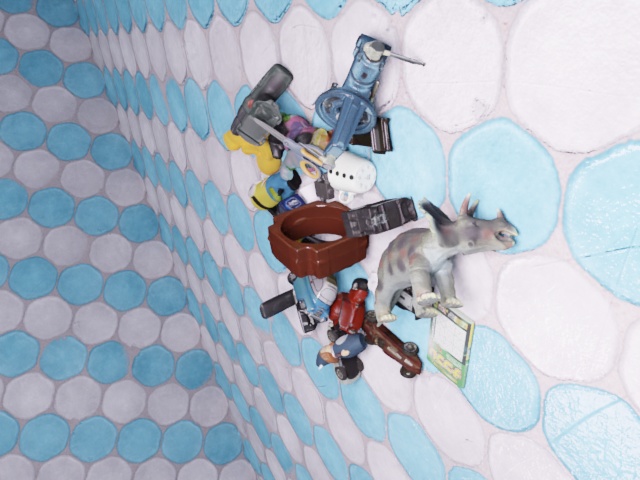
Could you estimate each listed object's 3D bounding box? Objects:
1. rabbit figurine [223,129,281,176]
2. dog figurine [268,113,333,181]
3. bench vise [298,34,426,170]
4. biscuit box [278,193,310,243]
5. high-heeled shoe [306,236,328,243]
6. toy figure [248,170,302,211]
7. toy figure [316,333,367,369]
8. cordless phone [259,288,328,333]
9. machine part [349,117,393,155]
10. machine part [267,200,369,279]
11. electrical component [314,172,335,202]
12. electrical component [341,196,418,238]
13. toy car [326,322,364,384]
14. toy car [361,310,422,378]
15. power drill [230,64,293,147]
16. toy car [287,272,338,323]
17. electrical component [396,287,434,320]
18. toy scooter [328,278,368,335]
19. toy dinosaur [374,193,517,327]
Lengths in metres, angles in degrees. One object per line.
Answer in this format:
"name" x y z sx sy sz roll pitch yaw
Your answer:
"rabbit figurine" -0.158 -0.261 1.482 0.162 0.122 0.173 -8 116 53
"dog figurine" -0.021 -0.234 1.228 0.219 0.108 0.191 -30 80 58
"bench vise" 0.058 -0.240 0.970 0.224 0.129 0.240 -28 39 62
"biscuit box" -0.064 -0.032 1.452 0.063 0.059 0.202 52 160 33
"high-heeled shoe" 0.022 0.055 1.415 0.145 0.086 0.248 29 162 9
"toy figure" -0.125 -0.134 1.477 0.180 0.082 0.089 -14 98 41
"toy figure" 0.048 0.283 1.378 0.154 0.064 0.058 -28 71 25
"cordless phone" -0.081 0.211 1.552 0.089 0.184 0.146 9 116 55
"machine part" 0.097 -0.213 1.094 0.139 0.039 0.084 20 130 55
"machine part" -0.003 -0.004 1.240 0.202 0.201 0.087 35 139 48
"electrical component" 0.012 -0.124 1.327 0.063 0.021 0.093 25 129 54
"electrical component" 0.113 -0.046 1.094 0.134 0.115 0.058 -5 99 62
"toy car" 0.067 0.297 1.460 0.056 0.073 0.201 15 121 58
"toy car" 0.164 0.248 1.274 0.202 0.053 0.089 41 138 45
"power drill" -0.149 -0.303 1.294 0.232 0.086 0.207 -46 20 24
"toy car" -0.008 0.119 1.342 0.103 0.109 0.162 -41 39 21
"electrical component" 0.184 0.109 1.144 0.119 0.048 0.074 36 137 48
"toy scooter" 0.067 0.183 1.331 0.184 0.075 0.135 130 153 -55
"toy dinosaur" 0.175 0.046 1.002 0.405 0.131 0.192 144 129 -61
